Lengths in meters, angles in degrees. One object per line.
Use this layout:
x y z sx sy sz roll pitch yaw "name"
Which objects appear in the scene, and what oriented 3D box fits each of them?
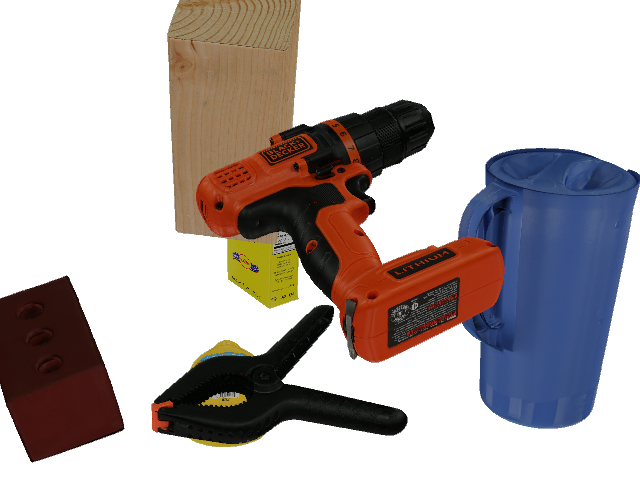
-0.064 -0.025 1.154 0.048 0.176 0.093 -17 29 -31 "sugar box"
-0.145 0.068 0.573 0.053 0.051 0.078 -20 43 -16 "foam brick"
-0.070 -0.103 0.874 0.091 0.090 0.206 8 -44 2 "wood block"
0.199 0.046 0.969 0.149 0.243 0.145 6 22 10 "pitcher"
-0.040 0.134 0.920 0.209 0.036 0.165 -16 40 -26 "clamp"
-0.119 0.183 1.355 0.096 0.058 0.191 -3 27 -3 "mustard bottle"
0.035 -0.016 0.700 0.184 0.057 0.188 -25 44 -19 "power drill"
